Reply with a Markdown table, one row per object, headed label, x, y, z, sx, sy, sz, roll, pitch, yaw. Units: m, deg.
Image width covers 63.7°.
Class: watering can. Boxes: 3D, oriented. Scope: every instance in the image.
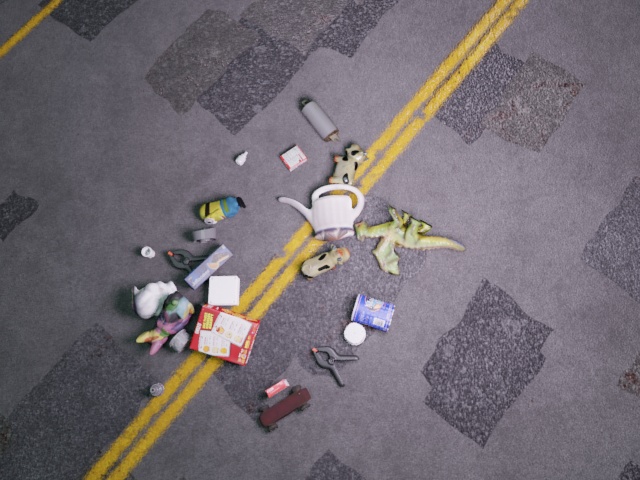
| label | x | y | z | sx | sy | sz | roll | pitch | yaw |
| --- | --- | --- | --- | --- | --- | --- | --- | --- | --- |
| watering can | 0.006 | -0.101 | 2.011 | 0.347 | 0.103 | 0.227 | -8 | 73 | 15 |

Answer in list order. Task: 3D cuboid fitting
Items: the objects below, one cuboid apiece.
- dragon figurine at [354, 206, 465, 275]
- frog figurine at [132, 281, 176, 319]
| label | x | y | z | sx | sy | sz | roll | pitch | yaw |
| --- | --- | --- | --- | --- | --- | --- | --- | --- | --- |
| dragon figurine | 0.317 | 0.021 | 1.967 | 0.412 | 0.122 | 0.242 | 32 | 95 | 14 |
| frog figurine | -0.622 | 0.224 | 1.946 | 0.160 | 0.124 | 0.135 | -8 | 107 | -7 |
